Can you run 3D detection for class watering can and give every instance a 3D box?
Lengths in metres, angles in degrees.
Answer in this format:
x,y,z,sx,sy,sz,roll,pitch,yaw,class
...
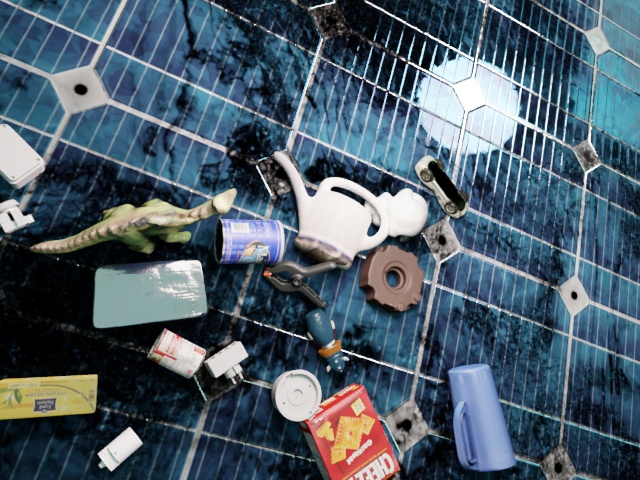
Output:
x,y,z,sx,sy,sz,roll,pitch,yaw,class
0.004,-0.064,1.278,0.347,0.103,0.227,26,71,-4,watering can

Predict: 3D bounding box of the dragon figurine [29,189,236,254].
x,y,z,sx,sy,sz,roll,pitch,yaw,class
-0.364,-0.035,1.042,0.413,0.241,0.122,-18,91,-27,dragon figurine

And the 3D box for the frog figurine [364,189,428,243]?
x,y,z,sx,sy,sz,roll,pitch,yaw,class
0.201,-0.077,1.354,0.158,0.123,0.138,32,87,-26,frog figurine
